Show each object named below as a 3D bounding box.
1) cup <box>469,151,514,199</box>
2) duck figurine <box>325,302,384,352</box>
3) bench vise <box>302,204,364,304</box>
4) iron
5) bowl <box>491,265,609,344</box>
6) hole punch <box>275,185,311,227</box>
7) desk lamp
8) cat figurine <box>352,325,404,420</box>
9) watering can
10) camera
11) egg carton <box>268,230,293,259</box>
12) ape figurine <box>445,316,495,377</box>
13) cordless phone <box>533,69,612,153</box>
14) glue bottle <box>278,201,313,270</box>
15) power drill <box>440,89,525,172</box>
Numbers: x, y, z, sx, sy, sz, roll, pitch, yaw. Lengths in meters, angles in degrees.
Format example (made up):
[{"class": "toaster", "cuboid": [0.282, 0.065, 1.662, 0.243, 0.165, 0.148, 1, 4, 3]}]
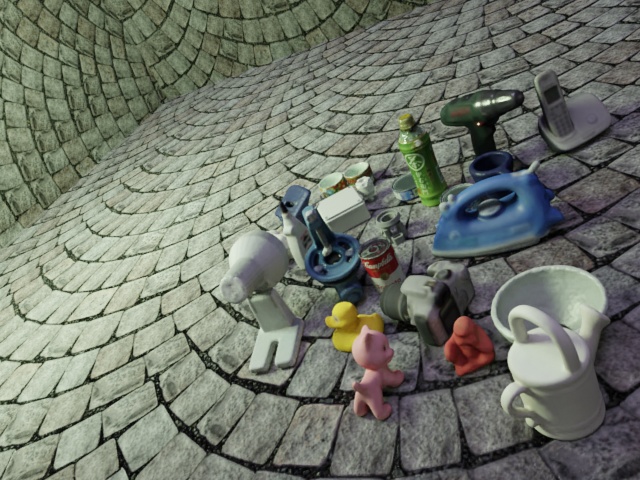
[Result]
[{"class": "cup", "cuboid": [0.377, -0.123, 1.205, 0.092, 0.095, 0.117, -30, 29, -4]}, {"class": "duck figurine", "cuboid": [0.060, 0.150, 1.050, 0.104, 0.086, 0.077, -19, 31, 16]}, {"class": "bench vise", "cuboid": [0.001, 0.011, 1.180, 0.121, 0.220, 0.206, -36, 30, -14]}, {"class": "iron", "cuboid": [0.319, -0.057, 1.101, 0.257, 0.142, 0.118, -18, 31, 18]}, {"class": "bowl", "cuboid": [0.350, 0.118, 0.868, 0.167, 0.075, 0.167, -21, 30, 13]}, {"class": "hole punch", "cuboid": [-0.065, -0.083, 1.516, 0.101, 0.091, 0.108, -40, 31, -20]}, {"class": "desk lamp", "cuboid": [-0.114, 0.112, 1.125, 0.117, 0.214, 0.203, -17, 31, 19]}, {"class": "cat figurine", "cuboid": [0.081, 0.202, 0.919, 0.067, 0.118, 0.128, -7, 36, 33]}, {"class": "watering can", "cuboid": [0.299, 0.152, 0.735, 0.100, 0.194, 0.173, 6, 44, 45]}, {"class": "camera", "cuboid": [0.180, 0.097, 1.017, 0.136, 0.101, 0.143, 5, 43, 44]}, {"class": "egg carton", "cuboid": [-0.132, 0.038, 1.403, 0.150, 0.069, 0.107, -42, 32, -23]}, {"class": "ape figurine", "cuboid": [0.230, 0.157, 0.890, 0.077, 0.092, 0.076, 3, 42, 43]}, {"class": "cordless phone", "cuboid": [0.542, -0.298, 1.248, 0.147, 0.185, 0.094, -31, 30, -5]}, {"class": "glue bottle", "cuboid": [-0.055, -0.018, 1.320, 0.037, 0.173, 0.078, -8, 35, 31]}, {"class": "power drill", "cuboid": [0.376, -0.240, 1.272, 0.076, 0.209, 0.228, -41, 32, -21]}]
